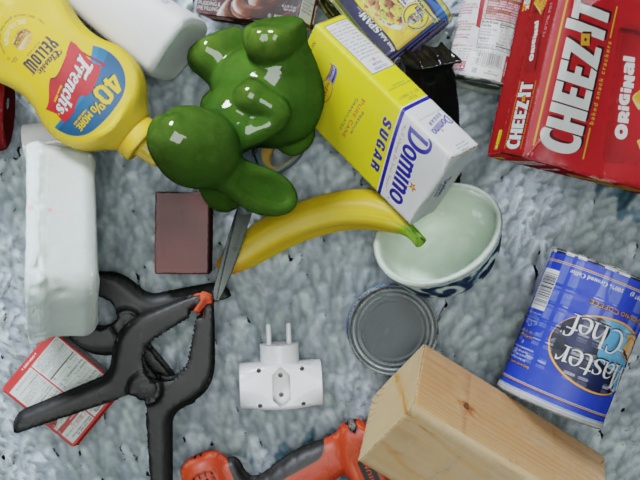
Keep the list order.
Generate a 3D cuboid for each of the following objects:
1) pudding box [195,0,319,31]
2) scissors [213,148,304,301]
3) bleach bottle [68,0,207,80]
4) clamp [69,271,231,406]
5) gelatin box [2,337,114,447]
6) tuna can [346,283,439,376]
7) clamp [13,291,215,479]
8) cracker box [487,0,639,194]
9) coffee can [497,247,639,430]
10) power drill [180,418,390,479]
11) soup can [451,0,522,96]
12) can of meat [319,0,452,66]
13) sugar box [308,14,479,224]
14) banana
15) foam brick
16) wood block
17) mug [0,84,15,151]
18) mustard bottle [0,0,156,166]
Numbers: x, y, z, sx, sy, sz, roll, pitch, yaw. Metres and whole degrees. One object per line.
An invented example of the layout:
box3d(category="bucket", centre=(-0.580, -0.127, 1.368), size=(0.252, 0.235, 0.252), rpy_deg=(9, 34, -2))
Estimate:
box3d(category="pudding box", centre=(-0.052, -0.242, 0.975), size=(0.114, 0.039, 0.090), rpy_deg=(12, 92, 24))
box3d(category="scissors", centre=(-0.081, -0.051, 0.992), size=(0.096, 0.016, 0.201), rpy_deg=(31, 77, 4))
box3d(category="bleach bottle", centre=(-0.225, -0.245, 0.967), size=(0.251, 0.102, 0.068), rpy_deg=(37, 99, 3))
box3d(category="clamp", centre=(-0.176, 0.087, 1.000), size=(0.171, 0.039, 0.120), rpy_deg=(10, 88, -2))
box3d(category="gelatin box", centre=(-0.239, 0.138, 1.002), size=(0.089, 0.030, 0.073), rpy_deg=(39, 88, -2))
box3d(category="tuna can", centre=(0.068, 0.084, 1.013), size=(0.086, 0.034, 0.086), rpy_deg=(0, 92, -3))
box3d(category="clamp", centre=(-0.153, 0.142, 0.972), size=(0.164, 0.036, 0.210), rpy_deg=(41, 93, -7))
box3d(category="cracker box", centre=(0.275, -0.131, 0.971), size=(0.213, 0.072, 0.164), rpy_deg=(12, 91, -22))
box3d(category="coffee can", centre=(0.238, 0.090, 0.988), size=(0.103, 0.103, 0.140), rpy_deg=(22, 90, -3))
box3d(category="power drill", centre=(-0.019, 0.263, 1.002), size=(0.187, 0.057, 0.184), rpy_deg=(-22, 92, -2))
box3d(category="soup can", centre=(0.160, -0.191, 0.994), size=(0.068, 0.068, 0.102), rpy_deg=(12, 91, -3))
box3d(category="can of meat", centre=(0.060, -0.215, 0.994), size=(0.084, 0.057, 0.102), rpy_deg=(-39, 93, -3))
box3d(category="sugar box", centre=(0.050, -0.107, 0.953), size=(0.048, 0.093, 0.176), rpy_deg=(-27, 67, -39))
box3d(category="banana", centre=(-0.002, -0.012, 0.991), size=(0.198, 0.069, 0.037), rpy_deg=(-10, 131, 14))
box3d(category="foam brick", centre=(-0.126, -0.007, 0.992), size=(0.051, 0.053, 0.078), rpy_deg=(1, 92, -3))
box3d(category="wood block", centre=(0.150, 0.198, 0.969), size=(0.206, 0.090, 0.090), rpy_deg=(33, 124, -9))
box3d(category="mug", centre=(-0.323, -0.113, 0.968), size=(0.081, 0.093, 0.117), rpy_deg=(3, 122, -8))
box3d(category="mustard bottle", centre=(-0.206, -0.133, 0.912), size=(0.191, 0.058, 0.096), rpy_deg=(42, 95, -2))
